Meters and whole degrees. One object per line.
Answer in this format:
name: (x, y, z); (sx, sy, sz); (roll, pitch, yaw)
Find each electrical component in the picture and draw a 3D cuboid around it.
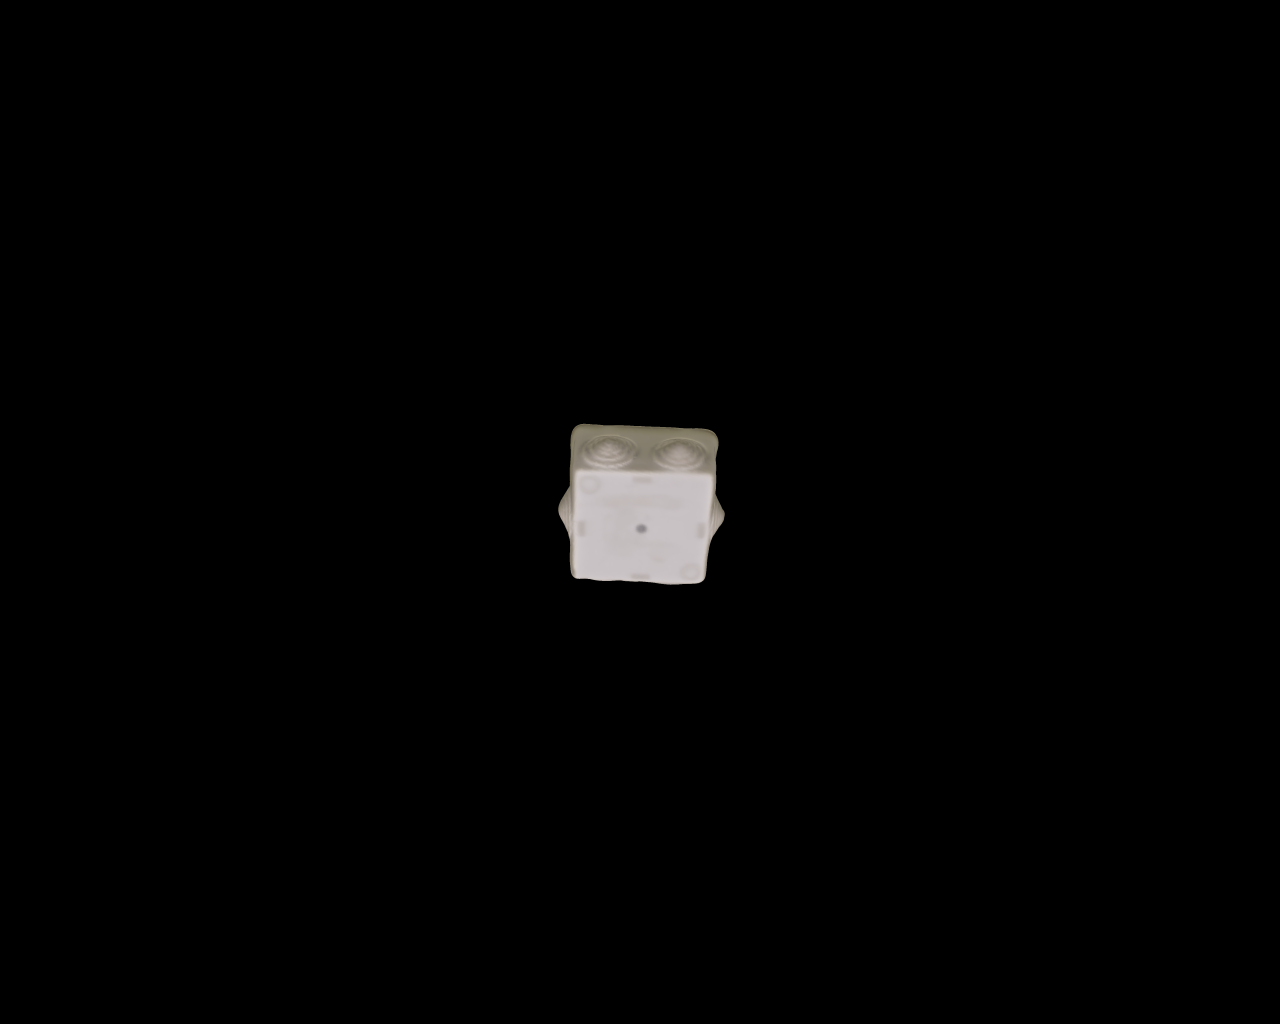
electrical component: (0.001, -0.003, 0.650); (0.100, 0.099, 0.048); (3, 35, -2)
